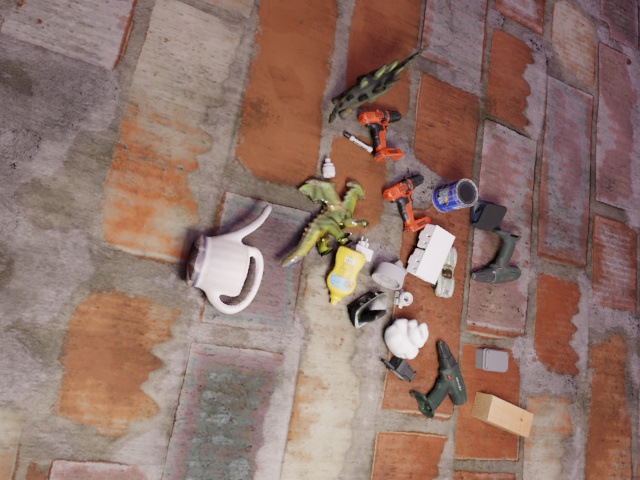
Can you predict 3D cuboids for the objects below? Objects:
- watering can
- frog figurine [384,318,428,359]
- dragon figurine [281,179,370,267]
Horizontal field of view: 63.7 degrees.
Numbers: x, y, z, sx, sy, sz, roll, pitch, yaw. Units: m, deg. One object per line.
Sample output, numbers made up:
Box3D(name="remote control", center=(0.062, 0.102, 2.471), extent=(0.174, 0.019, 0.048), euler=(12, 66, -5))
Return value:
Box3D(name="watering can", center=(-0.269, 0.038, 1.524), extent=(0.223, 0.103, 0.351), euler=(16, 76, -22))
Box3D(name="frog figurine", center=(0.293, 0.329, 1.716), extent=(0.123, 0.158, 0.138), euler=(-9, 88, -25))
Box3D(name="dragon figurine", center=(0.005, -0.085, 1.698), extent=(0.414, 0.120, 0.245), euler=(-22, 75, -28))
